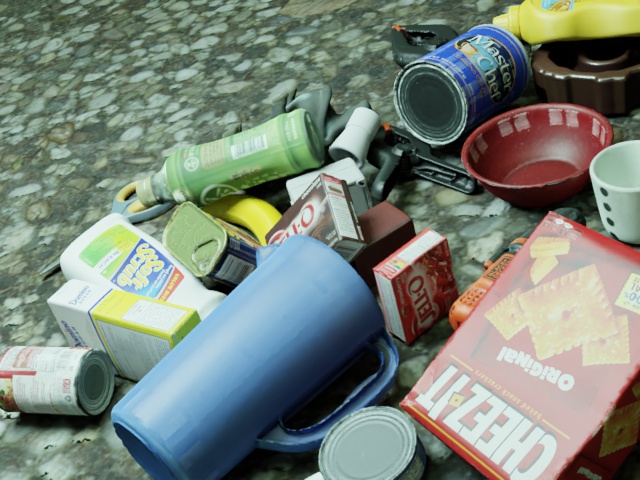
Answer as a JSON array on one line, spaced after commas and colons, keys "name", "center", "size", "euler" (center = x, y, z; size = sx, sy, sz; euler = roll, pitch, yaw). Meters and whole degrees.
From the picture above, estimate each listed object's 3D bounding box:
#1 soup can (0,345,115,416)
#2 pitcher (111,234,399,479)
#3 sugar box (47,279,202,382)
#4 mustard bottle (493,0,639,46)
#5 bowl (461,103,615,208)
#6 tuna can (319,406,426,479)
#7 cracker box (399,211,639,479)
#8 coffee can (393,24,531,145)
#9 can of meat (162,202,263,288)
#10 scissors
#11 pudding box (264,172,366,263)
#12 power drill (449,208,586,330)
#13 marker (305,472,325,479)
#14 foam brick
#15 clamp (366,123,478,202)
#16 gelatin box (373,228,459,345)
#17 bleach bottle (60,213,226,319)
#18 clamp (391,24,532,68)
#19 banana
[{"name": "soup can", "center": [-0.265, 0.140, 1.063], "size": [0.102, 0.068, 0.068], "euler": [-1, 38, 22]}, {"name": "pitcher", "center": [-0.057, 0.121, 0.955], "size": [0.242, 0.145, 0.149], "euler": [-42, 22, -24]}, {"name": "sugar box", "center": [-0.184, 0.097, 1.063], "size": [0.176, 0.093, 0.048], "euler": [13, 45, 36]}, {"name": "mustard bottle", "center": [0.302, -0.265, 1.267], "size": [0.192, 0.058, 0.096], "euler": [-2, 26, 19]}, {"name": "bowl", "center": [0.237, -0.083, 1.151], "size": [0.162, 0.055, 0.162], "euler": [-12, 35, 9]}, {"name": "tuna can", "center": [0.044, 0.182, 0.887], "size": [0.086, 0.033, 0.086], "euler": [-17, 39, 14]}, {"name": "cracker box", "center": [0.188, 0.098, 0.848], "size": [0.213, 0.072, 0.164], "euler": [-51, 41, -4]}, {"name": "coffee can", "center": [0.168, -0.184, 1.256], "size": [0.103, 0.103, 0.140], "euler": [15, 35, 38]}, {"name": "can of meat", "center": [-0.106, 0.012, 1.139], "size": [0.102, 0.083, 0.057], "euler": [36, 97, 46]}, {"name": "scissors", "center": [-0.270, -0.023, 1.332], "size": [0.201, 0.016, 0.096], "euler": [-29, 35, -15]}, {"name": "pudding box", "center": [-0.007, 0.001, 1.089], "size": [0.114, 0.039, 0.090], "euler": [-45, 45, 34]}, {"name": "power drill", "center": [0.238, 0.048, 0.974], "size": [0.184, 0.057, 0.188], "euler": [-42, 38, -24]}, {"name": "marker", "center": [-0.050, 0.229, 0.888], "size": [0.121, 0.020, 0.020], "euler": [-26, 36, -10]}, {"name": "foam brick", "center": [0.057, 0.006, 1.114], "size": [0.078, 0.053, 0.051], "euler": [-30, 37, -18]}, {"name": "clamp", "center": [0.091, -0.088, 1.226], "size": [0.120, 0.039, 0.172], "euler": [-5, 26, -23]}, {"name": "gelatin box", "center": [0.093, 0.045, 1.012], "size": [0.073, 0.089, 0.030], "euler": [-35, 41, -23]}, {"name": "bleach bottle", "center": [-0.172, 0.051, 1.148], "size": [0.251, 0.068, 0.102], "euler": [23, 54, 41]}, {"name": "clamp", "center": [0.170, -0.254, 1.430], "size": [0.164, 0.036, 0.210], "euler": [-26, 35, -12]}, {"name": "banana", "center": [-0.076, -0.014, 1.219], "size": [0.198, 0.037, 0.069], "euler": [27, 77, 48]}]
